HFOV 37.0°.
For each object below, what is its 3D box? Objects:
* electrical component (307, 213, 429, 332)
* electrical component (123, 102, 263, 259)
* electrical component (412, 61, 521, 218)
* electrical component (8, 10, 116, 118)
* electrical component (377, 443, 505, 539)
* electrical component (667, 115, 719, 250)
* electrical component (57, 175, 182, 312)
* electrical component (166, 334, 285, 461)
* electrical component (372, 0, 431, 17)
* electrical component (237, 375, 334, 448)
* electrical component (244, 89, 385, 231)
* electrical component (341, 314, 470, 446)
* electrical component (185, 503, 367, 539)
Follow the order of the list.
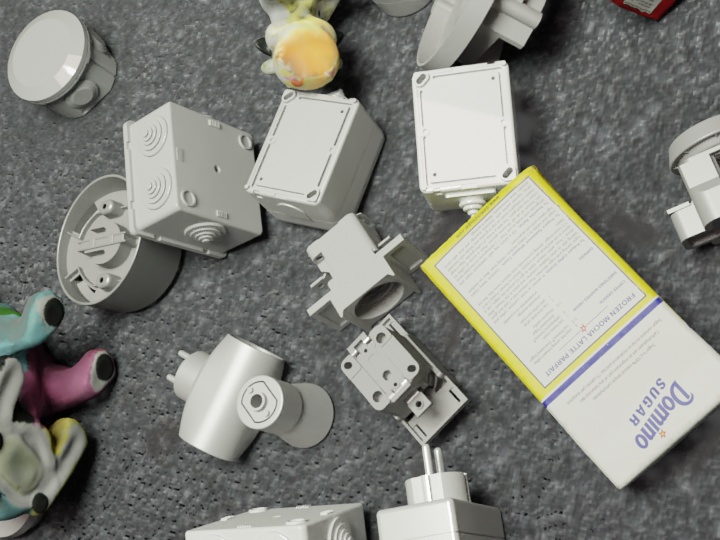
[{"bbox_3d":[0.000,0.000,0.722,0.081,0.042,0.063,-39,60,11],"label":"electrical component"},{"bbox_3d":[-0.118,-0.064,0.769,0.048,0.100,0.099,-23,65,34],"label":"electrical component"},{"bbox_3d":[0.071,-0.078,0.696,0.062,0.061,0.096,-6,78,11],"label":"electrical component"},{"bbox_3d":[-0.248,-0.170,0.894,0.080,0.051,0.080,-8,71,25],"label":"electrical component"},{"bbox_3d":[0.047,0.140,0.631,0.047,0.083,0.075,-16,68,22],"label":"electrical component"},{"bbox_3d":[0.213,-0.054,0.621,0.078,0.058,0.057,-24,68,18],"label":"electrical component"},{"bbox_3d":[-0.185,-0.018,0.808,0.099,0.064,0.099,-8,71,25],"label":"electrical component"},{"bbox_3d":[-0.102,0.081,0.747,0.079,0.044,0.077,24,87,30],"label":"electrical component"},{"bbox_3d":[0.024,-0.218,0.772,0.055,0.047,0.055,-8,71,25],"label":"electrical component"},{"bbox_3d":[-0.051,0.091,0.706,0.044,0.065,0.044,-8,71,25],"label":"electrical component"},{"bbox_3d":[-0.026,-0.080,0.752,0.062,0.061,0.096,13,74,29],"label":"electrical component"},{"bbox_3d":[0.024,0.066,0.677,0.042,0.064,0.081,-47,60,6],"label":"electrical component"},{"bbox_3d":[-0.049,0.175,0.662,0.100,0.100,0.048,-9,84,24],"label":"electrical component"}]
